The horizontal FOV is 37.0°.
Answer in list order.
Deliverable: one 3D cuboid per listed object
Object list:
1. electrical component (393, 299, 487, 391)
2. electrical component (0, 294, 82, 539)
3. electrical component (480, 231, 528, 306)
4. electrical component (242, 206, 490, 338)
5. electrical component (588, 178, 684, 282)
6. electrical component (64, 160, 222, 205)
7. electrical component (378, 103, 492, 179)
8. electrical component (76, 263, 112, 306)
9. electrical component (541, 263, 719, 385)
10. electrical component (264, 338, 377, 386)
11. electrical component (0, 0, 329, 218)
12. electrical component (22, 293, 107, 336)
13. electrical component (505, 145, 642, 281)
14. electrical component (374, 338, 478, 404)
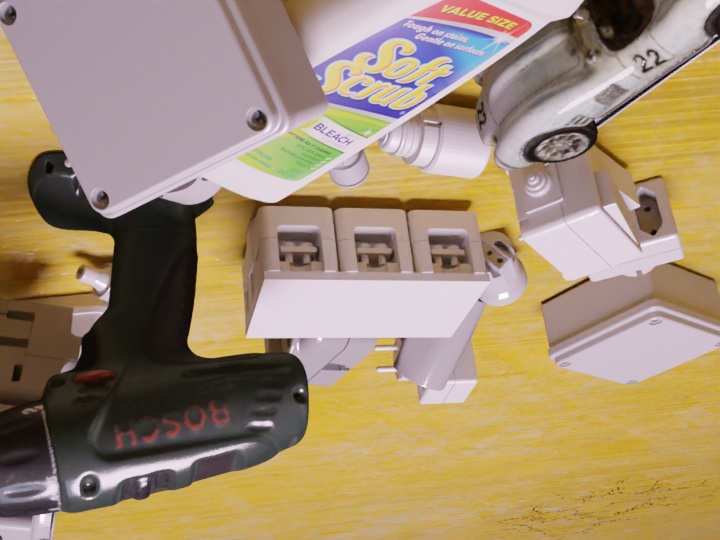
[{"bbox_3d":[0.045,0.040,0.822,0.079,0.077,0.043,28,-168,12],"label":"electrical component"},{"bbox_3d":[-0.217,0.117,0.674,0.060,0.186,0.105,8,126,-12],"label":"electrical component"},{"bbox_3d":[0.098,-0.002,0.779,0.040,0.040,0.046,-13,147,12],"label":"electrical component"},{"bbox_3d":[0.000,0.000,0.733,0.150,0.061,0.089,1,152,-14],"label":"electrical component"},{"bbox_3d":[0.190,-0.020,0.755,0.066,0.047,0.076,-16,152,17],"label":"electrical component"},{"bbox_3d":[-0.125,-0.066,0.596,0.079,0.044,0.077,-17,151,20],"label":"electrical component"},{"bbox_3d":[0.040,-0.076,0.619,0.078,0.040,0.040,5,150,-22],"label":"electrical component"},{"bbox_3d":[-0.168,0.011,0.746,0.035,0.035,0.061,-28,144,34],"label":"electrical component"},{"bbox_3d":[0.224,0.043,0.874,0.109,0.056,0.109,17,145,-38],"label":"electrical component"},{"bbox_3d":[-0.035,0.049,0.829,0.059,0.053,0.095,8,149,-27],"label":"electrical component"},{"bbox_3d":[-0.087,-0.094,0.476,0.109,0.108,0.056,-22,-173,27],"label":"electrical component"},{"bbox_3d":[-0.236,0.062,0.803,0.113,0.057,0.078,-6,153,-3],"label":"electrical component"},{"bbox_3d":[0.137,-0.043,0.681,0.061,0.061,0.096,-21,149,26],"label":"electrical component"},{"bbox_3d":[0.049,0.071,0.878,0.077,0.065,0.047,-1,152,-11],"label":"electrical component"}]
